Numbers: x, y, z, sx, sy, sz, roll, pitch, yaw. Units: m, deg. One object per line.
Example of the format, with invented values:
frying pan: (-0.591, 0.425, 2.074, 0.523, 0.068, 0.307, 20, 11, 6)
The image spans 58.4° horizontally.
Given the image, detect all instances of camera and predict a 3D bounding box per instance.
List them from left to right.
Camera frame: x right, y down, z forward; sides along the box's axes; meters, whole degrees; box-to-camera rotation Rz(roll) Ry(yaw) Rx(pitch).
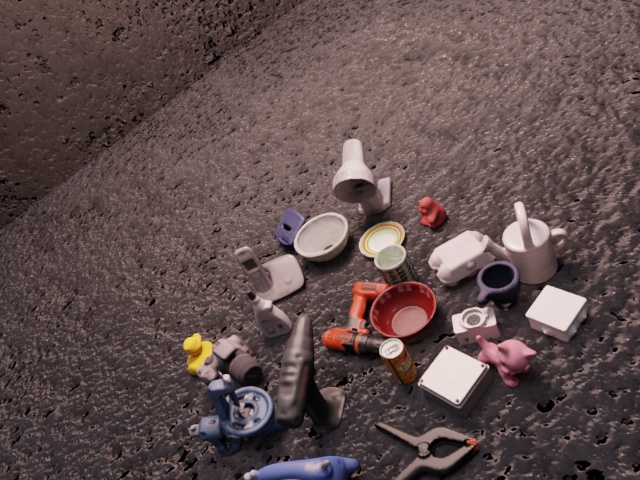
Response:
camera: (-0.219, 0.316, 1.421, 0.143, 0.101, 0.136, -46, 41, -18)

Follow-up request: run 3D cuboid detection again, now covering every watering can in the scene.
watering can: (0.444, 0.003, 1.251, 0.173, 0.195, 0.100, -28, 39, 4)

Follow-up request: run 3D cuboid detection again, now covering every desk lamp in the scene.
desk lamp: (0.118, -0.168, 1.633, 0.117, 0.214, 0.203, -13, 42, 21)

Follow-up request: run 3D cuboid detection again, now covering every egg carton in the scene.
egg carton: (0.342, 0.045, 1.374, 0.150, 0.070, 0.107, -30, 38, 1)

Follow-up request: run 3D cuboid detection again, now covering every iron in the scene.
iron: (-0.060, 0.473, 1.115, 0.257, 0.142, 0.118, -15, 41, 20)

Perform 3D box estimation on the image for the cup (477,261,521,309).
cup: (0.389, 0.116, 1.245, 0.118, 0.095, 0.091, -46, 41, -17)

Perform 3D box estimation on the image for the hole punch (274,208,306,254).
hole punch: (-0.083, -0.028, 1.713, 0.101, 0.091, 0.108, -43, 40, -15)

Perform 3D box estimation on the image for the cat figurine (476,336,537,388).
cat figurine: (0.362, 0.226, 1.126, 0.067, 0.118, 0.127, -45, 41, -17)

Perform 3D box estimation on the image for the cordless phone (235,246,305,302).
cordless phone: (-0.138, 0.075, 1.560, 0.147, 0.186, 0.094, -27, 39, 5)

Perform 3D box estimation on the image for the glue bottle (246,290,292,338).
glue bottle: (-0.139, 0.183, 1.455, 0.078, 0.174, 0.037, -17, 41, 17)

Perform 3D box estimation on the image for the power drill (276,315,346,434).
power drill: (-0.022, 0.306, 1.216, 0.075, 0.209, 0.229, -9, 44, 26)

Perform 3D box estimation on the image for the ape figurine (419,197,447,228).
ape figurine: (0.291, -0.078, 1.521, 0.076, 0.092, 0.078, -15, 41, 20)

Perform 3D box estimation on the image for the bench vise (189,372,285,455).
bench vise: (-0.199, 0.383, 1.240, 0.207, 0.220, 0.121, -34, 38, -3)

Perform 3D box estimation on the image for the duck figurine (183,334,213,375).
duck figurine: (-0.332, 0.300, 1.525, 0.077, 0.086, 0.104, -11, 42, 23)

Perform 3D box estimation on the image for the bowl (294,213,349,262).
bowl: (0.015, 0.006, 1.625, 0.167, 0.075, 0.167, -18, 40, 16)
